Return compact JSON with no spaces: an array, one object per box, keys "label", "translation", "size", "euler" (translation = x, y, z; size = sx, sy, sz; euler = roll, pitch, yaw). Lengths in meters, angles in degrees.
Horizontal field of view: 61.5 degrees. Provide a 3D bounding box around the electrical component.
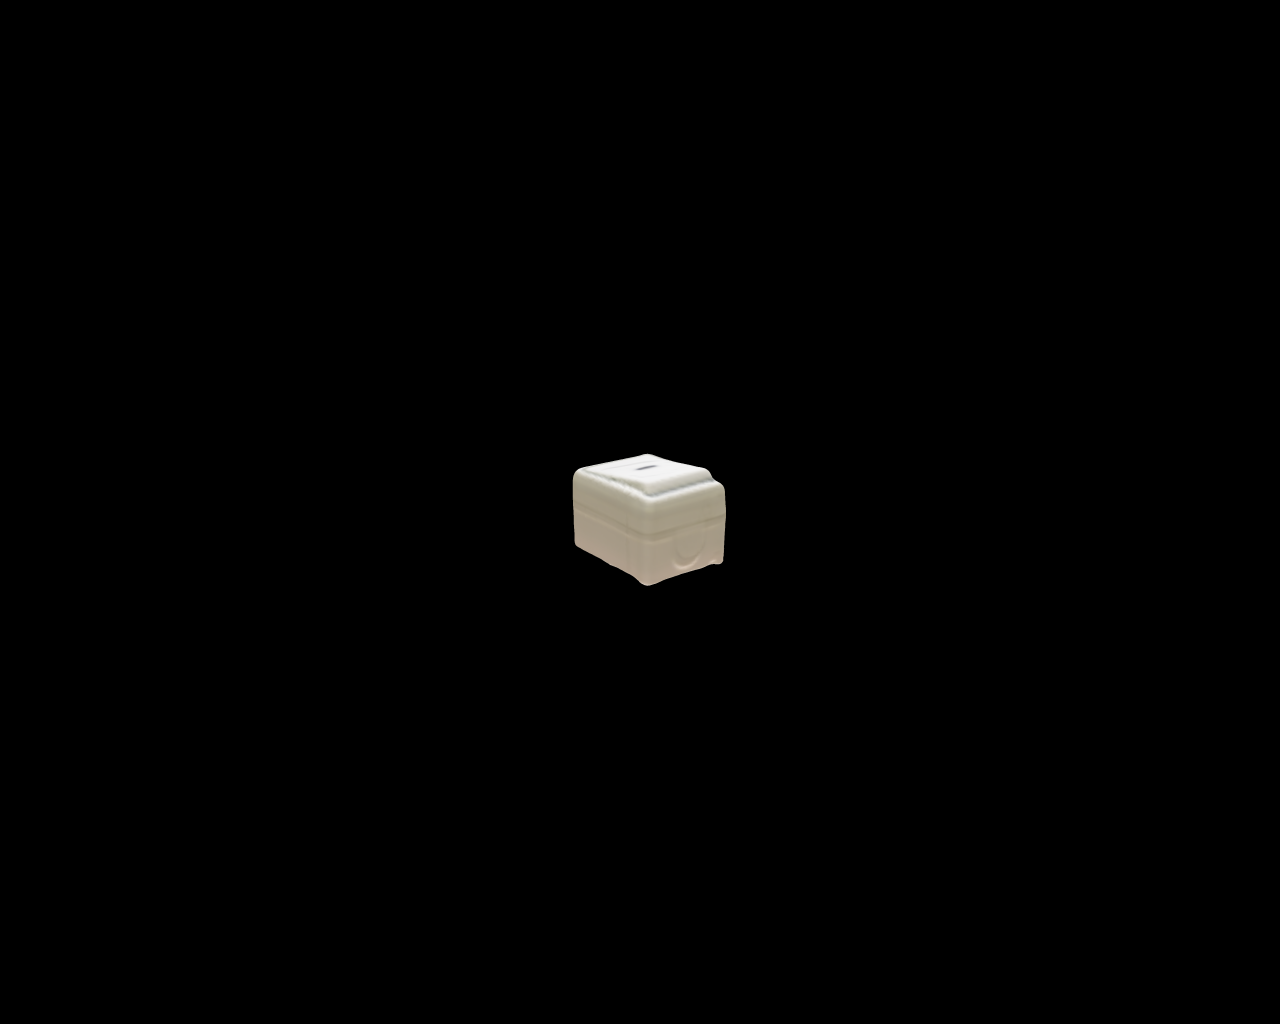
[{"label":"electrical component","translation":[0.001,-0.003,0.650],"size":[0.062,0.061,0.096],"euler":[-14,24,-33]}]
